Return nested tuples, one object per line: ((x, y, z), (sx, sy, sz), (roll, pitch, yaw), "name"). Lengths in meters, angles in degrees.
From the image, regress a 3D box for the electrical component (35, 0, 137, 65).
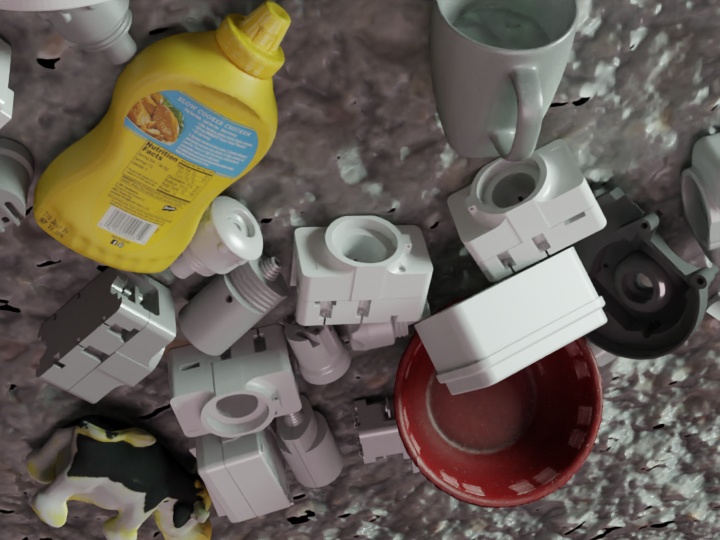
((-0.144, -0.138, 0.581), (0.048, 0.048, 0.062), (-23, 141, 8), "electrical component")

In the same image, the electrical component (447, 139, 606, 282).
((0.111, -0.042, 0.730), (0.089, 0.050, 0.055), (-27, 134, 13), "electrical component")

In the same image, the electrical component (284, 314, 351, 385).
((-0.032, 0.056, 0.798), (0.040, 0.040, 0.046), (-20, 130, 5), "electrical component")

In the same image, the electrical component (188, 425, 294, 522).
((-0.095, 0.156, 0.863), (0.061, 0.061, 0.096), (-18, 135, 3), "electrical component")

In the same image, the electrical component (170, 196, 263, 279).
((-0.099, -0.016, 0.710), (0.062, 0.048, 0.048), (-31, 133, 25), "electrical component")

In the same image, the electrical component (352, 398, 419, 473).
((0.027, 0.128, 0.880), (0.064, 0.042, 0.081), (-10, 134, -2), "electrical component")

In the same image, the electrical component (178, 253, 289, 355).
((-0.084, 0.019, 0.746), (0.043, 0.043, 0.081), (31, 120, -35), "electrical component")

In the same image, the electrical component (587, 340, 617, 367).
((0.185, 0.063, 0.861), (0.061, 0.035, 0.035), (-35, 131, 22), "electrical component")

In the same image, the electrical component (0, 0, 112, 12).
((-0.146, -0.172, 0.506), (0.108, 0.108, 0.060), (-7, 128, -7), "electrical component")

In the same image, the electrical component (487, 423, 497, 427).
((0.105, 0.132, 0.895), (0.080, 0.051, 0.080), (-7, 134, -7), "electrical component")

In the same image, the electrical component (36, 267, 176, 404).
((-0.173, 0.045, 0.745), (0.089, 0.050, 0.056), (-38, 130, 21), "electrical component")

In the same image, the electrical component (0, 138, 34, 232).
((-0.217, -0.050, 0.645), (0.040, 0.046, 0.040), (-7, 134, -7), "electrical component")

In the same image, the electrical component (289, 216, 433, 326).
((0.000, 0.000, 0.744), (0.089, 0.050, 0.055), (-2, 134, -12), "electrical component")

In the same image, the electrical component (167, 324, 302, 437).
((-0.093, 0.086, 0.799), (0.089, 0.055, 0.050), (-14, 135, -1), "electrical component")

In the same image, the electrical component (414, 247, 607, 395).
((0.106, 0.037, 0.753), (0.113, 0.057, 0.078), (-25, 177, -21), "electrical component")

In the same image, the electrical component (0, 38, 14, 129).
((-0.229, -0.096, 0.587), (0.061, 0.061, 0.096), (29, 121, -34), "electrical component")

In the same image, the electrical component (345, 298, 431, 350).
((0.020, 0.034, 0.786), (0.062, 0.043, 0.043), (-11, 135, -5), "electrical component")

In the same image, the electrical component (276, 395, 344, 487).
((-0.045, 0.136, 0.868), (0.043, 0.043, 0.081), (-18, 135, 3), "electrical component")

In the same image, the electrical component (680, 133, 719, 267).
((0.264, -0.051, 0.757), (0.059, 0.053, 0.095), (-15, 135, 1), "electrical component")
